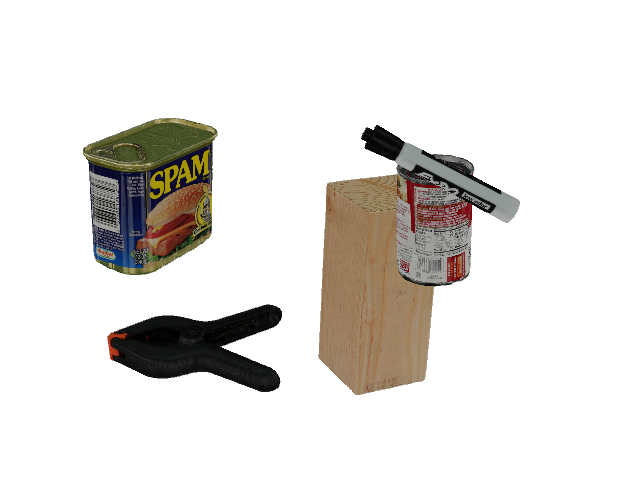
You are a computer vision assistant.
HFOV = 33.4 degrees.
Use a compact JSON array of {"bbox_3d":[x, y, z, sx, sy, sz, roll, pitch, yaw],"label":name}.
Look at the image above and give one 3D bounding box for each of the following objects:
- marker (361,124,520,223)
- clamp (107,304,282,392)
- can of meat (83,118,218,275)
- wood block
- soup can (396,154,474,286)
[{"bbox_3d":[0.084,-0.048,0.750,0.121,0.020,0.020,27,-3,-6],"label":"marker"},{"bbox_3d":[-0.114,0.096,1.029,0.171,0.039,0.120,7,26,5],"label":"clamp"},{"bbox_3d":[-0.119,-0.032,0.762,0.058,0.084,0.101,16,27,26],"label":"can of meat"},{"bbox_3d":[0.060,0.045,1.122,0.090,0.206,0.091,-9,25,-25],"label":"wood block"},{"bbox_3d":[0.102,-0.018,0.955,0.068,0.102,0.068,-2,24,1],"label":"soup can"}]
